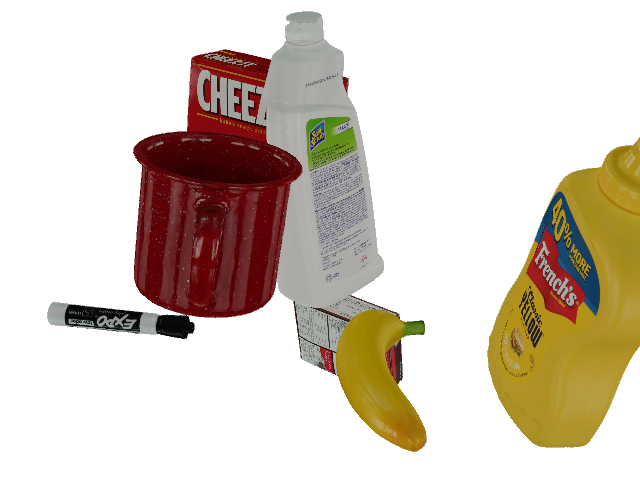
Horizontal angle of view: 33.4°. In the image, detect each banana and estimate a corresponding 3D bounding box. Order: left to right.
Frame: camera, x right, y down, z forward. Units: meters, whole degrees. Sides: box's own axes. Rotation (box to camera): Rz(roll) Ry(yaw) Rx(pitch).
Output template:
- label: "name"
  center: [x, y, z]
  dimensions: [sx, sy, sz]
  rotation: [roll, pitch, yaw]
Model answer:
- label: "banana"
  center: [0.045, 0.094, 0.801]
  dimensions: [0.069, 0.037, 0.197]
  rotation: [3, 22, 5]

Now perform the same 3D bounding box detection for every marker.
- label: "marker"
  center: [-0.160, 0.064, 0.857]
  dimensions: [0.121, 0.020, 0.020]
  rotation: [5, 1, 12]

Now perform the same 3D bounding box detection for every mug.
- label: "mug"
  center: [-0.060, -0.004, 0.589]
  dimensions: [0.093, 0.081, 0.117]
  rotation: [6, 22, -7]

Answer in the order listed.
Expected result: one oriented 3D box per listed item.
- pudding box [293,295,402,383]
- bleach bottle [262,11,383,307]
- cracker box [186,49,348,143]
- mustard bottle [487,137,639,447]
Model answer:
- label: "pudding box"
  center: [0.029, 0.099, 1.096]
  dimensions: [0.114, 0.090, 0.039]
  rotation: [19, 43, 28]
- label: "bleach bottle"
  center: [0.001, -0.072, 0.916]
  dimensions: [0.068, 0.251, 0.102]
  rotation: [21, 37, 39]
- label: "cracker box"
  center: [-0.065, -0.083, 1.152]
  dimensions: [0.164, 0.214, 0.072]
  rotation: [18, 25, 27]
- label: "mustard bottle"
  center: [0.146, 0.020, 0.571]
  dimensions: [0.058, 0.192, 0.096]
  rotation: [3, 44, -13]
